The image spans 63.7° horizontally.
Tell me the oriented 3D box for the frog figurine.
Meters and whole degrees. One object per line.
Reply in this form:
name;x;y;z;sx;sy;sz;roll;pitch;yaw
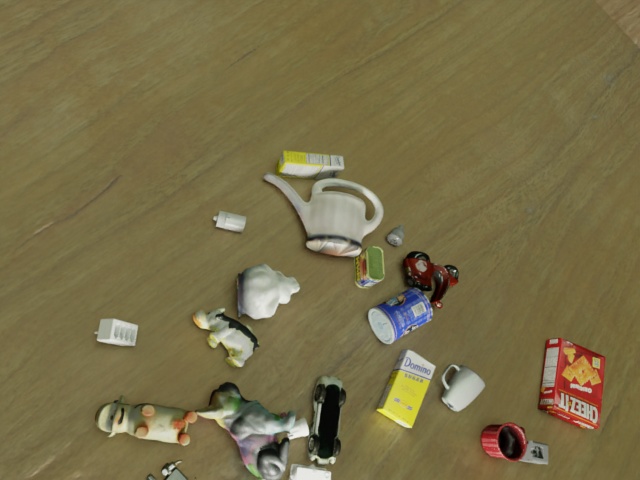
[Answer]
frog figurine;-0.127;0.126;1.282;0.159;0.120;0.141;-4;53;-9

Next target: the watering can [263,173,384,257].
watering can;0.004;-0.071;1.415;0.347;0.102;0.228;9;67;-7
